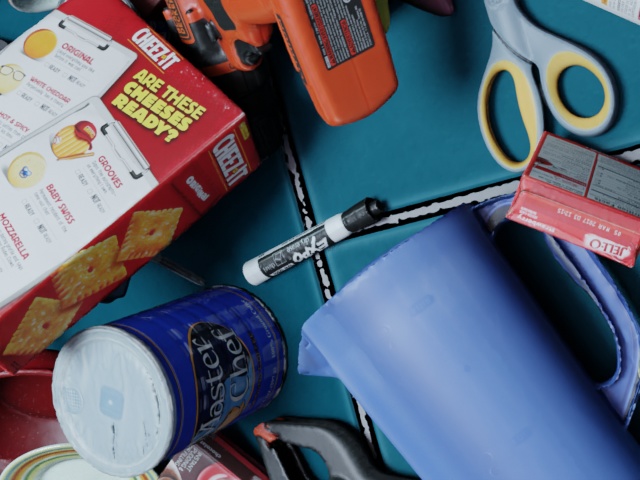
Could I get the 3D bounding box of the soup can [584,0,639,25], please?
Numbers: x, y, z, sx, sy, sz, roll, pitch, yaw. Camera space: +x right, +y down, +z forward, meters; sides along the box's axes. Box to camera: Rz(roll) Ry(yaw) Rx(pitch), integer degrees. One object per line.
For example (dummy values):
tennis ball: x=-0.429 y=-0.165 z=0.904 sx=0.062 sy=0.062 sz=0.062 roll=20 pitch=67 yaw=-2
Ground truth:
soup can: x=0.157 y=-0.165 z=0.590 sx=0.102 sy=0.068 sz=0.068 roll=30 pitch=113 yaw=20

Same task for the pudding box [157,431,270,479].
pudding box: x=-0.085 y=0.208 z=0.818 sx=0.090 sy=0.039 sz=0.114 roll=38 pitch=118 yaw=7

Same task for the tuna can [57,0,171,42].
tuna can: x=-0.156 y=-0.156 z=0.798 sx=0.086 sy=0.033 sz=0.086 roll=8 pitch=107 yaw=26

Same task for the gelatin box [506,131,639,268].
gelatin box: x=0.150 y=-0.024 z=0.601 sx=0.073 sy=0.089 sz=0.030 roll=22 pitch=118 yaw=10

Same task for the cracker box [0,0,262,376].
cracker box: x=-0.171 y=-0.045 z=0.693 sx=0.213 sy=0.072 sz=0.164 roll=-41 pitch=65 yaw=-12

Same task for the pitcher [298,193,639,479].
pitcher: x=0.116 y=0.100 z=0.640 sx=0.243 sy=0.144 sz=0.149 roll=53 pitch=145 yaw=8

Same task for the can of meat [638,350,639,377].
can of meat: x=0.216 y=0.032 z=0.584 sx=0.058 sy=0.083 sz=0.102 roll=8 pitch=104 yaw=30

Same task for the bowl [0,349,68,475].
bowl: x=-0.221 y=0.138 z=0.857 sx=0.162 sy=0.162 sz=0.055 roll=-44 pitch=33 yaw=30

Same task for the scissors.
scissors: x=0.128 y=-0.141 z=0.645 sx=0.096 sy=0.016 sz=0.202 roll=-1 pitch=99 yaw=29

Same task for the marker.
marker: x=-0.005 y=0.001 z=0.750 sx=0.121 sy=0.020 sz=0.020 roll=-28 pitch=85 yaw=32

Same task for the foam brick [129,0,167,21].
foam brick: x=-0.115 y=-0.201 z=0.758 sx=0.051 sy=0.052 sz=0.078 roll=-43 pitch=77 yaw=30

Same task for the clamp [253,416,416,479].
clamp: x=0.028 y=0.177 z=0.754 sx=0.171 sy=0.039 sz=0.120 roll=46 pitch=105 yaw=18

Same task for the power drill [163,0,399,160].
power drill: x=-0.033 y=-0.121 z=0.660 sx=0.188 sy=0.057 sz=0.184 roll=21 pitch=140 yaw=54

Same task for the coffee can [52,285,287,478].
coffee can: x=-0.103 y=0.095 z=0.755 sx=0.103 sy=0.140 sz=0.103 roll=6 pitch=103 yaw=30
